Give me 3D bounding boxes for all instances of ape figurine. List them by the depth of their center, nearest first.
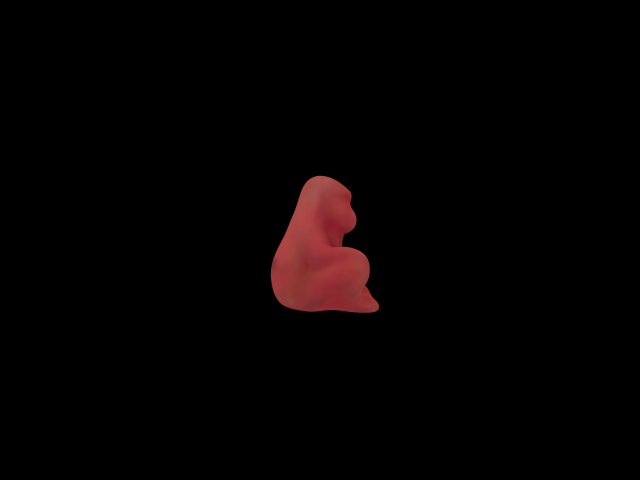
[{"bbox_3d":[0.004,0.001,0.400,0.076,0.092,0.078,1,7,5],"label":"ape figurine"}]
